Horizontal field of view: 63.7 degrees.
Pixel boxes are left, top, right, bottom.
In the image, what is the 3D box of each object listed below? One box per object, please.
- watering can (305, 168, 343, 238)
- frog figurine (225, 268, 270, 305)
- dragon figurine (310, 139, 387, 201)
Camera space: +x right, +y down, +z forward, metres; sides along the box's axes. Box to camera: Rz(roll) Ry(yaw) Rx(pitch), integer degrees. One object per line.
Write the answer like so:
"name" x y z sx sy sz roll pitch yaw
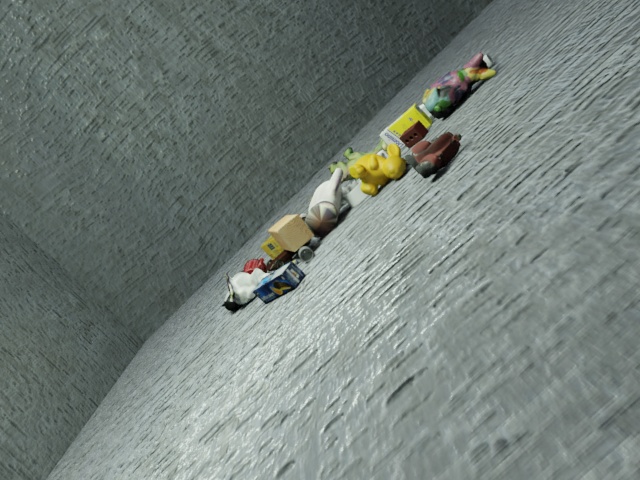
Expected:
"watering can" 0.005 -0.091 1.805 0.104 0.340 0.230 22 39 -5
"frog figurine" -0.254 0.165 1.880 0.160 0.121 0.139 -12 17 -15
"dragon figurine" 0.132 -0.271 2.052 0.121 0.410 0.245 44 0 -18
